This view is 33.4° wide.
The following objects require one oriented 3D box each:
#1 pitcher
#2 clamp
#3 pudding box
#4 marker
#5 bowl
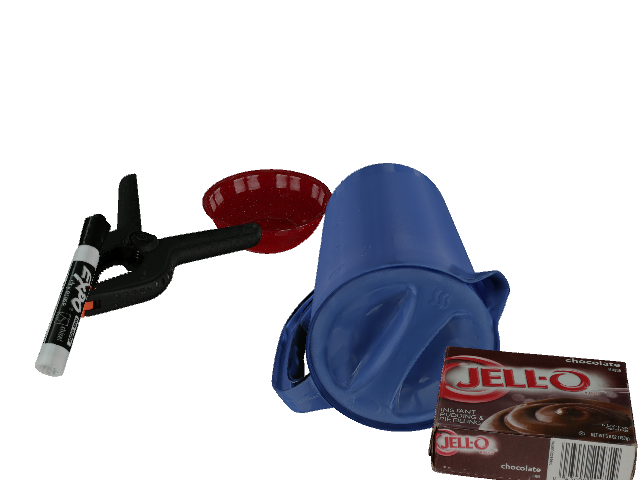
[{"bbox_3d":[0.047,0.034,0.833,0.149,0.145,0.243,9,24,-4],"label":"pitcher"},{"bbox_3d":[-0.179,0.005,1.032,0.165,0.036,0.209,26,39,23],"label":"clamp"},{"bbox_3d":[0.125,0.103,0.628,0.113,0.039,0.090,6,26,9],"label":"pudding box"},{"bbox_3d":[-0.166,0.034,0.722,0.020,0.121,0.020,8,-32,5],"label":"marker"},{"bbox_3d":[-0.066,-0.030,1.332,0.162,0.055,0.162,0,31,0],"label":"bowl"}]
